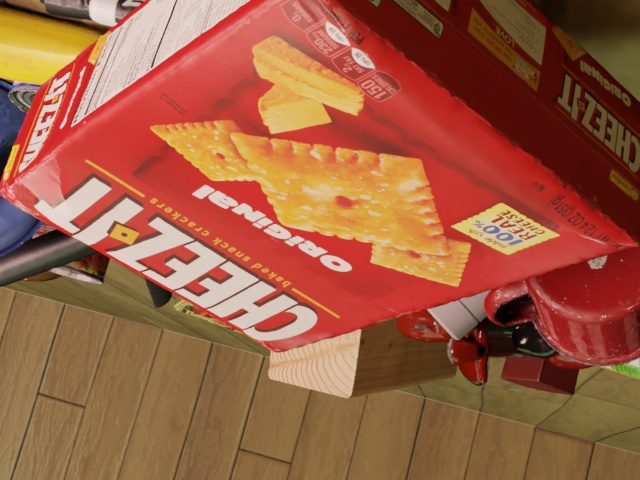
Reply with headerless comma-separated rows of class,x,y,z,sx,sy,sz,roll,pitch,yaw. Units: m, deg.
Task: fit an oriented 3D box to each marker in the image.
marker,-0.077,-0.106,0.511,0.121,0.020,0.020,14,169,9

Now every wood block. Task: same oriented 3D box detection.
wood block,0.051,0.089,1.012,0.091,0.090,0.205,9,-176,32

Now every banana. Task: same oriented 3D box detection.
banana,-0.190,-0.120,0.568,0.197,0.037,0.070,15,151,-6

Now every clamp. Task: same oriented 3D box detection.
clamp,-0.153,-0.009,0.799,0.164,0.036,0.210,4,146,-32

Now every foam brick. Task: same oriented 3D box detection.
foam brick,0.218,0.105,1.028,0.051,0.078,0.053,23,167,-31

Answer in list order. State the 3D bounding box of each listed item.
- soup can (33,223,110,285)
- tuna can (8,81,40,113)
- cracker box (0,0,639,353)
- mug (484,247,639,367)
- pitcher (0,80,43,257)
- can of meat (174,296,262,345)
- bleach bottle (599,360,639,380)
soup can,-0.202,-0.020,0.908,0.068,0.102,0.068,15,170,3
tuna can,-0.144,-0.089,0.655,0.086,0.034,0.086,15,169,3
cracker box,-0.006,-0.033,0.427,0.164,0.072,0.214,34,144,-28
mug,0.155,0.025,0.643,0.117,0.093,0.081,-16,155,13
pitcher,-0.304,-0.047,0.827,0.149,0.145,0.243,17,173,-26
can of meat,-0.067,0.042,0.862,0.084,0.057,0.102,21,166,-12
bleach bottle,0.189,0.063,0.899,0.251,0.068,0.102,13,169,25
